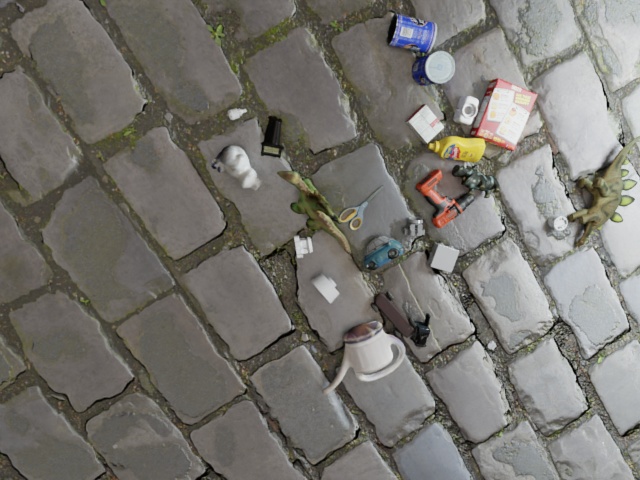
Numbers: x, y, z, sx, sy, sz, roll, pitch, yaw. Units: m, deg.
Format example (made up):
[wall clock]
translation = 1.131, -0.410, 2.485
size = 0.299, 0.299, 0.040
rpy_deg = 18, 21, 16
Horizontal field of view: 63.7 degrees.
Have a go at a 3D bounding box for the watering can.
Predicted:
[watering can]
translation = 0.144, 0.432, 1.905
size = 0.348, 0.105, 0.222
rpy_deg = -21, 102, -5

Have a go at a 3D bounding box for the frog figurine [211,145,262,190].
[frog figurine]
translation = -0.259, -0.239, 1.698
size = 0.160, 0.135, 0.125
rpy_deg = 23, 69, 6

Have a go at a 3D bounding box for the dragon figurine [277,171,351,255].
[dragon figurine]
translation = 0.005, -0.087, 1.722
size = 0.122, 0.244, 0.407
rpy_deg = -44, 102, -3
